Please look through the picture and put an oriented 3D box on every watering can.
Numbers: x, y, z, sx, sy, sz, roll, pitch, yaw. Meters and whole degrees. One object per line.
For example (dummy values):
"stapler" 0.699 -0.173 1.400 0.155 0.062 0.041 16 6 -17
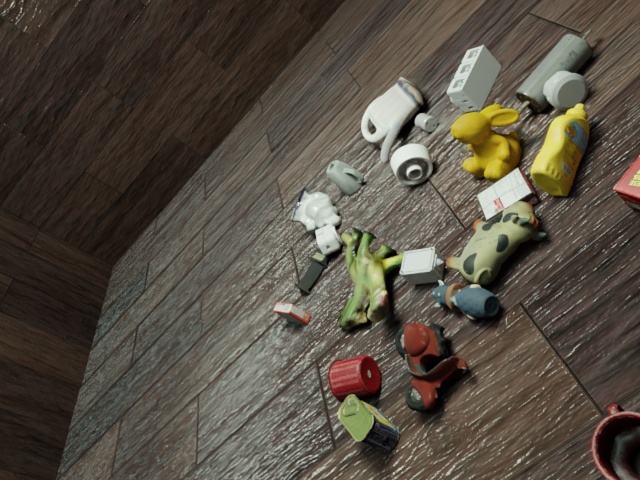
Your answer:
"watering can" 0.227 -0.374 1.578 0.222 0.103 0.356 -42 31 20

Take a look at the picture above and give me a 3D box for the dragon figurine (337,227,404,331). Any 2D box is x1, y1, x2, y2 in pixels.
"dragon figurine" 0.092 0.103 1.293 0.244 0.121 0.411 -65 17 -4

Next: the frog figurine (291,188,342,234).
"frog figurine" 0.005 -0.082 1.628 0.160 0.120 0.140 19 62 23
